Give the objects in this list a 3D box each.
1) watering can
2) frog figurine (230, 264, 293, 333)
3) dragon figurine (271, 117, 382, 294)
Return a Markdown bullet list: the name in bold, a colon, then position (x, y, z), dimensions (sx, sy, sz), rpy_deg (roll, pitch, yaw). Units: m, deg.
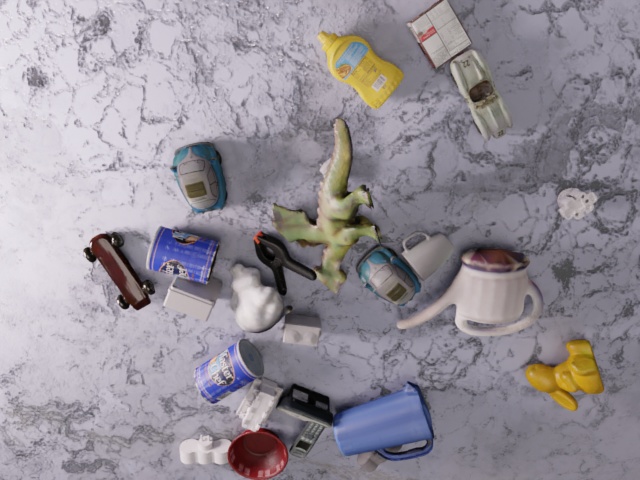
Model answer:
- **watering can**: position (0.360, 0.127, 1.215), dimensions (0.348, 0.221, 0.105), rpy_deg (0, 18, -2)
- **frog figurine**: position (-0.158, 0.133, 1.203), dimensions (0.137, 0.157, 0.125), rpy_deg (-6, 33, 43)
- **dragon figurine**: position (0.003, -0.058, 1.144), dimensions (0.242, 0.403, 0.125), rpy_deg (-13, 25, 15)
